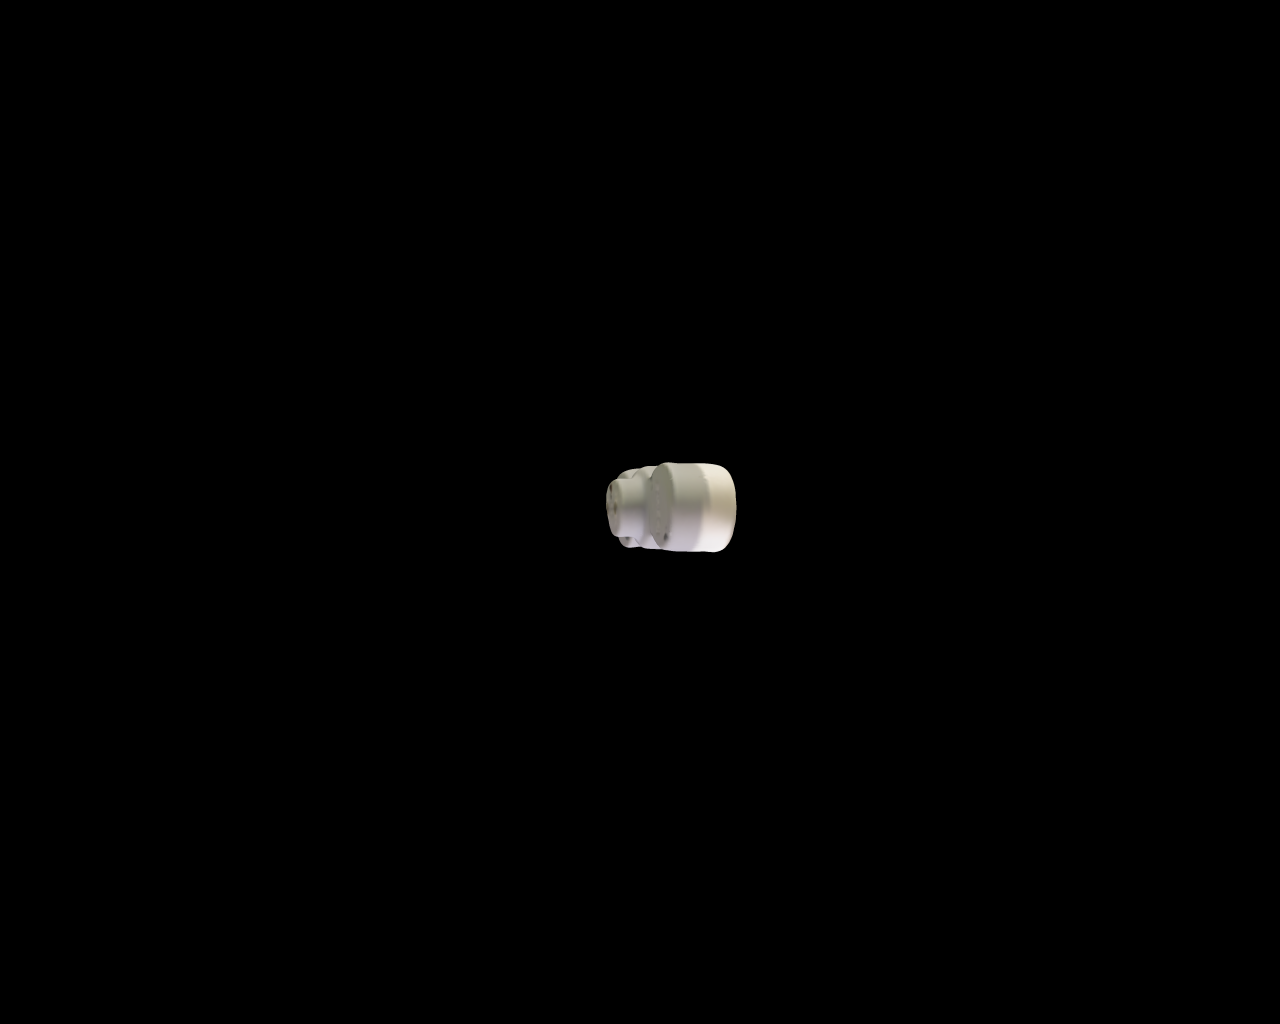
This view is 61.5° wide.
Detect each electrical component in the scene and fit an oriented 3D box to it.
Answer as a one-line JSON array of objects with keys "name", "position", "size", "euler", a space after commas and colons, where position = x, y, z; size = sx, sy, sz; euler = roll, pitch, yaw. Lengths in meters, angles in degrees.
[{"name": "electrical component", "position": [0.001, -0.003, 0.650], "size": [0.074, 0.052, 0.138], "euler": [0, 0, -15]}]
